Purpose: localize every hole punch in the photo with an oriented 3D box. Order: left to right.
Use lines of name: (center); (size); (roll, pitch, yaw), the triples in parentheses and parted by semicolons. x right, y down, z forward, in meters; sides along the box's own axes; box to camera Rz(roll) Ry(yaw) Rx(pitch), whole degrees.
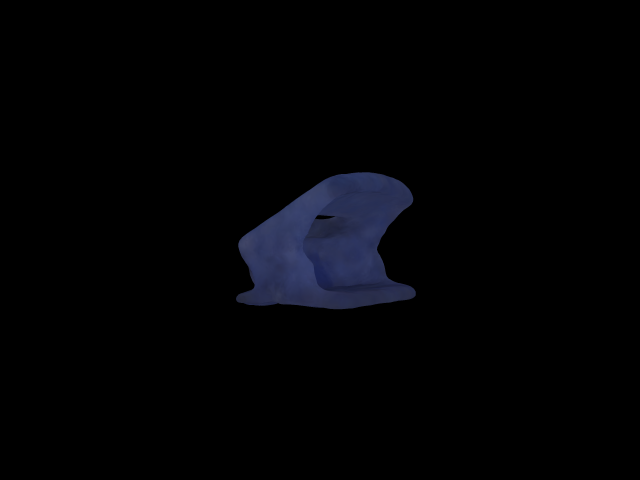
hole punch: (0.004, 0.001, 0.400); (0.100, 0.091, 0.109); (0, 0, 38)
